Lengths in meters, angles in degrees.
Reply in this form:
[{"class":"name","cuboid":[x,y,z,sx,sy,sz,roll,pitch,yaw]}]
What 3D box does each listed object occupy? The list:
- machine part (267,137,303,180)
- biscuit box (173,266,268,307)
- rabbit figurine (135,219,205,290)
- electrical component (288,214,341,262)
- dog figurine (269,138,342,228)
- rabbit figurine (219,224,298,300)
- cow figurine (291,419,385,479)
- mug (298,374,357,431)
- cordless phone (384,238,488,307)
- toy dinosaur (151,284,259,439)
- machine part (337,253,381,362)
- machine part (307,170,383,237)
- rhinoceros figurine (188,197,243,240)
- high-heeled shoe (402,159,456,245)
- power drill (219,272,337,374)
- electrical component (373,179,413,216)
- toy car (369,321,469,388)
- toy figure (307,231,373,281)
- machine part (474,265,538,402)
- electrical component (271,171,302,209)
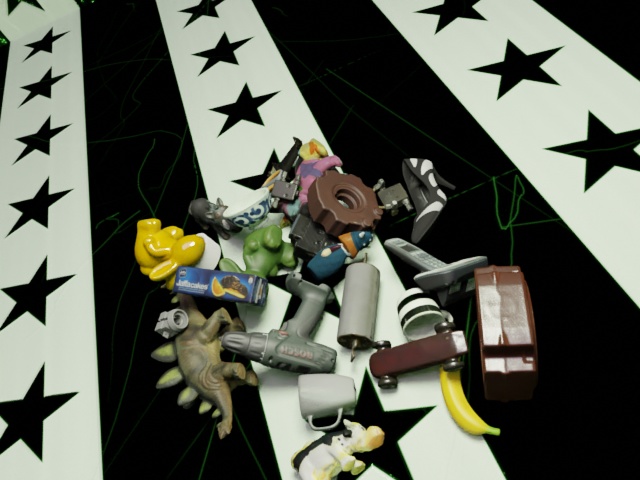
[{"class":"machine part","cuboid":[-0.089,-0.207,1.426,0.138,0.039,0.084,-56,42,19]},{"class":"biscuit box","cuboid":[-0.217,0.098,1.161,0.203,0.059,0.062,5,78,23]},{"class":"rabbit figurine","cuboid":[-0.351,0.029,1.261,0.173,0.121,0.162,0,63,25]},{"class":"electrical component","cuboid":[-0.003,-0.004,1.224,0.134,0.058,0.115,23,61,-2]},{"class":"dog figurine","cuboid":[-0.043,-0.132,1.340,0.219,0.108,0.192,-40,52,-7]},{"class":"rabbit figurine","cuboid":[-0.151,0.062,1.225,0.159,0.121,0.170,-2,54,24]},{"class":"cow figurine","cuboid":[0.032,0.376,0.963,0.167,0.068,0.098,-37,45,-9]},{"class":"mug","cuboid":[0.016,0.301,1.013,0.107,0.080,0.110,-9,45,3]},{"class":"cordless phone","cuboid":[0.230,0.043,1.095,0.146,0.088,0.184,-13,36,-38]},{"class":"toy dinosaur","cuboid":[-0.262,0.230,1.158,0.199,0.104,0.472,-30,42,3]},{"class":"machine part","cuboid":[0.081,0.136,1.113,0.079,0.079,0.243,-3,55,18]},{"class":"machine part","cuboid":[0.056,-0.082,1.219,0.179,0.056,0.179,16,47,-18]},{"class":"rhinoceros figurine","cuboid":[-0.255,-0.063,1.365,0.191,0.112,0.073,19,61,39]},{"class":"high-heeled shoe","cuboid":[0.214,-0.098,1.217,0.145,0.086,0.249,28,49,13]},{"class":"power drill","cuboid":[-0.065,0.167,1.098,0.232,0.086,0.207,21,46,-1]},{"class":"electrical component","cuboid":[0.168,-0.101,1.275,0.078,0.045,0.102,-21,51,7]},{"class":"toy car","cuboid":[0.183,0.216,1.004,0.202,0.053,0.089,-23,57,27]},{"class":"toy figure","cuboid":[0.044,0.026,1.151,0.154,0.064,0.058,-36,76,-11]},{"class":"machine part","cuboid":[0.318,0.160,0.925,0.087,0.200,0.201,-4,54,15]},{"class":"electrical component","cuboid":[-0.080,-0.115,1.270,0.063,0.021,0.094,15,79,12]}]
